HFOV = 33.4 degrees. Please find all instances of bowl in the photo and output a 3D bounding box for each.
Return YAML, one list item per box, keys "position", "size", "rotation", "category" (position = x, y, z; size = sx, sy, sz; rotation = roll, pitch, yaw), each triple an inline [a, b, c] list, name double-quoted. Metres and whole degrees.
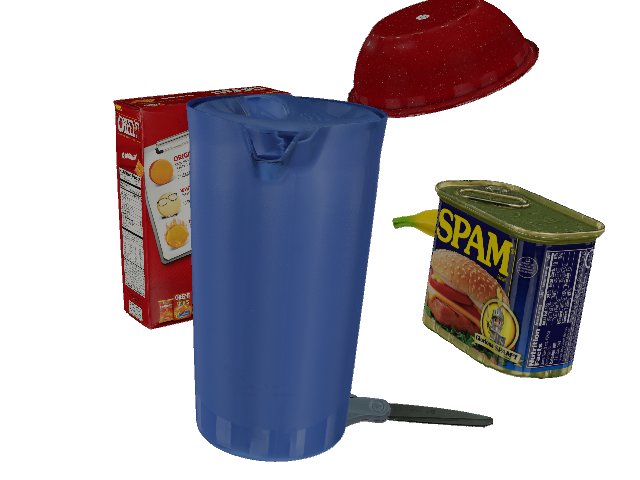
- position: [0.092, -0.158, 0.871]
  size: [0.162, 0.055, 0.162]
  rotation: [-16, 25, 7]
  category: "bowl"

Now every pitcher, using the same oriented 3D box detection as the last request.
- position: [-0.027, 0.019, 0.746]
  size: [0.148, 0.243, 0.145]
  rotation: [-9, 20, -39]
  category: "pitcher"

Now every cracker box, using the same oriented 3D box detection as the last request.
- position: [-0.113, -0.036, 1.043]
  size: [0.163, 0.214, 0.072]
  rotation: [-11, 20, -34]
  category: "cracker box"

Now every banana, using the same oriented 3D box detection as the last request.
- position: [0.156, 0.013, 1.088]
  size: [0.069, 0.037, 0.198]
  rotation: [-34, 39, -14]
  category: "banana"

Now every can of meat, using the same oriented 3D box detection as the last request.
- position: [0.102, 0.020, 0.592]
  size: [0.057, 0.084, 0.102]
  rotation: [-3, 20, -28]
  category: "can of meat"

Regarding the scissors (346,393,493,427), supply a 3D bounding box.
- position: [0.034, 0.152, 0.876]
  size: [0.202, 0.016, 0.096]
  rotation: [16, 46, 11]
  category: "scissors"
